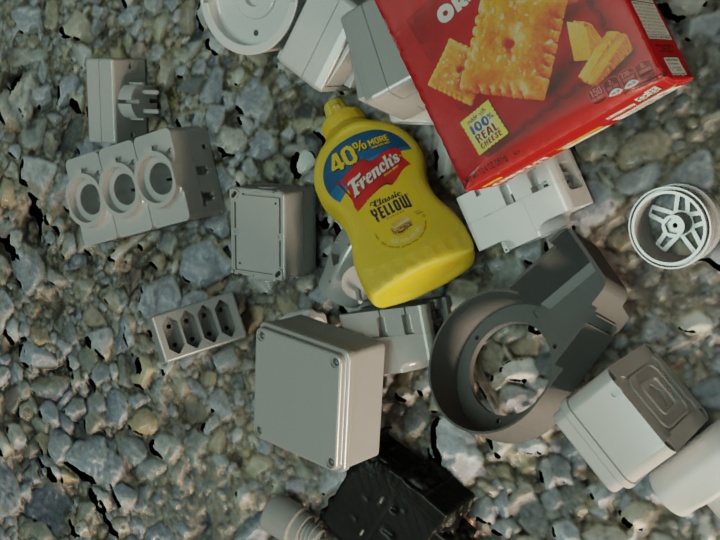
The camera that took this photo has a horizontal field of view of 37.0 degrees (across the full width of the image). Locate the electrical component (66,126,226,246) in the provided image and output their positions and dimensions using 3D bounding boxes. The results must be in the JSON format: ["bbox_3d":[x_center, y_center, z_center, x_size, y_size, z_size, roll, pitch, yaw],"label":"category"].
[{"bbox_3d":[-0.219,-0.083,1.074,0.150,0.062,0.089,-11,93,34],"label":"electrical component"}]

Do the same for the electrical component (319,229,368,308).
[{"bbox_3d":[0.000,0.000,0.943,0.043,0.079,0.077,19,117,-18],"label":"electrical component"}]

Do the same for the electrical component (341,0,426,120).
[{"bbox_3d":[0.026,-0.174,0.850,0.061,0.062,0.096,-25,71,27],"label":"electrical component"}]

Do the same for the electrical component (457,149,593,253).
[{"bbox_3d":[0.133,-0.051,0.858,0.089,0.050,0.055,-26,85,34],"label":"electrical component"}]

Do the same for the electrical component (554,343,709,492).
[{"bbox_3d":[0.203,0.109,0.806,0.057,0.113,0.078,-45,74,28],"label":"electrical component"}]

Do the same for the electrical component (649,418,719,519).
[{"bbox_3d":[0.274,0.162,0.811,0.079,0.044,0.077,51,121,14],"label":"electrical component"}]

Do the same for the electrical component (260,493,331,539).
[{"bbox_3d":[-0.061,0.250,1.049,0.078,0.040,0.040,25,112,27],"label":"electrical component"}]

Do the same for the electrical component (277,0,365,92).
[{"bbox_3d":[-0.014,-0.203,0.917,0.061,0.062,0.096,41,118,20],"label":"electrical component"}]

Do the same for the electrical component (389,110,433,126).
[{"bbox_3d":[0.048,-0.150,0.898,0.066,0.048,0.055,6,95,32],"label":"electrical component"}]

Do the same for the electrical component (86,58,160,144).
[{"bbox_3d":[-0.229,-0.169,1.073,0.076,0.047,0.083,8,103,32],"label":"electrical component"}]

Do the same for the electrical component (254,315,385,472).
[{"bbox_3d":[-0.037,0.104,0.935,0.109,0.056,0.108,16,109,40],"label":"electrical component"}]

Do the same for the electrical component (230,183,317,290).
[{"bbox_3d":[-0.078,-0.031,0.993,0.062,0.061,0.096,8,104,31],"label":"electrical component"}]

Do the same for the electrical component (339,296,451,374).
[{"bbox_3d":[0.034,0.058,0.943,0.089,0.050,0.055,-8,94,34],"label":"electrical component"}]

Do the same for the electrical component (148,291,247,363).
[{"bbox_3d":[-0.164,0.058,1.064,0.076,0.083,0.047,160,93,-73],"label":"electrical component"}]

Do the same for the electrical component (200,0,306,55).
[{"bbox_3d":[-0.081,-0.245,0.954,0.108,0.060,0.108,7,103,32],"label":"electrical component"}]

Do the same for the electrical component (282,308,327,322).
[{"bbox_3d":[-0.062,0.061,1.011,0.062,0.043,0.043,-15,91,35],"label":"electrical component"}]
